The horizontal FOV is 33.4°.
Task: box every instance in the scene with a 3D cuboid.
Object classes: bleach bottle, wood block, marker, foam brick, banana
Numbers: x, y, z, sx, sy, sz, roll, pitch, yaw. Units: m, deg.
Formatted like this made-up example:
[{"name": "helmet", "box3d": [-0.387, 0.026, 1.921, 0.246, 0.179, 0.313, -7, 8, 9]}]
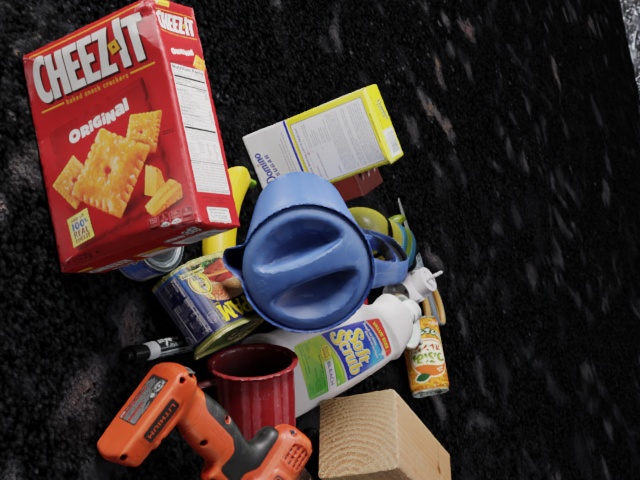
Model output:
[{"name": "bleach bottle", "box3d": [0.027, 0.116, 1.228, 0.250, 0.068, 0.102, -24, 103, -42]}, {"name": "wood block", "box3d": [0.078, 0.253, 1.202, 0.206, 0.090, 0.091, 52, 32, -52]}, {"name": "marker", "box3d": [-0.153, 0.106, 1.054, 0.120, 0.020, 0.020, -6, 80, -60]}, {"name": "foam brick", "box3d": [0.043, -0.085, 1.456, 0.078, 0.051, 0.053, -39, 109, -59]}, {"name": "banana", "box3d": [-0.101, -0.018, 1.191, 0.069, 0.037, 0.197, 48, 37, -35]}]

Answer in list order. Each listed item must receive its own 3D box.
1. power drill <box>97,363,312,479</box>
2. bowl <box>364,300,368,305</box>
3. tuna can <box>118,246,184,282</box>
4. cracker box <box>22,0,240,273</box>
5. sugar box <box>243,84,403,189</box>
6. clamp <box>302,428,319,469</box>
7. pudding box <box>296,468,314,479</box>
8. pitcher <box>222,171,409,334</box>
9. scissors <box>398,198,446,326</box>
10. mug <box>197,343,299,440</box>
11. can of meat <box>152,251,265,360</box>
[{"name": "power drill", "box3d": [-0.113, 0.217, 0.985, 0.187, 0.057, 0.184, 45, 68, -29]}, {"name": "bowl", "box3d": [0.013, 0.076, 1.314, 0.162, 0.055, 0.162, 35, 46, -46]}, {"name": "tuna can", "box3d": [-0.175, -0.004, 1.063, 0.086, 0.034, 0.086, 35, 46, -47]}, {"name": "cracker box", "box3d": [-0.177, -0.091, 0.975, 0.072, 0.164, 0.214, 2, 73, -61]}, {"name": "sugar box", "box3d": [0.002, -0.112, 1.273, 0.048, 0.177, 0.093, -32, 102, -58]}, {"name": "clamp", "box3d": [0.023, 0.278, 1.235, 0.120, 0.039, 0.171, -4, 77, -60]}, {"name": "pudding box", "box3d": [-0.053, 0.272, 1.111, 0.090, 0.039, 0.113, 56, 34, -26]}, {"name": "pitcher", "box3d": [-0.008, 0.001, 1.152, 0.149, 0.145, 0.243, 48, 8, -13]}, {"name": "scissors", "box3d": [0.138, 0.042, 1.583, 0.096, 0.016, 0.202, -39, 108, -59]}, {"name": "mug", "box3d": [-0.077, 0.162, 1.082, 0.117, 0.093, 0.081, -9, 108, -22]}, {"name": "can of meat", "box3d": [-0.111, 0.064, 1.085, 0.084, 0.058, 0.101, 54, 29, 10]}]
